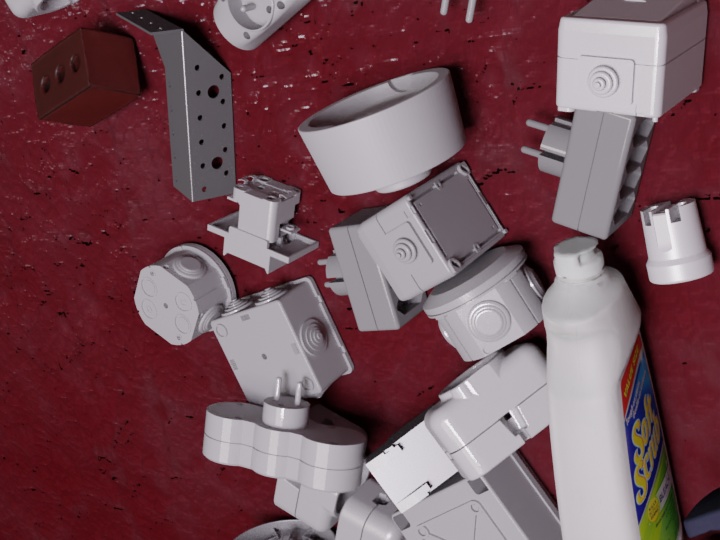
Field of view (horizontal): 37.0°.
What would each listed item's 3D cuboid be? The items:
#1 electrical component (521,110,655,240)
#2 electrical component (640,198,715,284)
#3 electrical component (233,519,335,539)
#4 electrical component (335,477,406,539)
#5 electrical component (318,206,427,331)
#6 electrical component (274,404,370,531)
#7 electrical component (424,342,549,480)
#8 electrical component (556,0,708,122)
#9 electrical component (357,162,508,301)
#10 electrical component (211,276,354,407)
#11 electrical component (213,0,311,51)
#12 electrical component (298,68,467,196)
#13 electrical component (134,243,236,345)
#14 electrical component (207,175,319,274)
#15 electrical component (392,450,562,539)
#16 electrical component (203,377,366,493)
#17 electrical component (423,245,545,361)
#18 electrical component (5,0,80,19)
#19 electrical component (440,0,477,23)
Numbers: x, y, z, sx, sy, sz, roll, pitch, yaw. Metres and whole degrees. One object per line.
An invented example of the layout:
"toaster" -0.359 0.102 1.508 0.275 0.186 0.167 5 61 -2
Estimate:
"electrical component" 0.138 -0.075 0.681 0.076 0.047 0.083 22 123 26
"electrical component" 0.197 -0.018 0.672 0.040 0.040 0.046 -8 100 37
"electrical component" -0.067 0.260 0.953 0.099 0.099 0.064 10 123 32
"electrical component" 0.016 0.232 0.909 0.059 0.054 0.095 25 124 24
"electrical component" 0.000 0.000 0.814 0.076 0.047 0.083 -5 108 37
"electrical component" -0.030 0.170 0.913 0.059 0.054 0.095 26 124 23
"electrical component" 0.096 0.096 0.761 0.059 0.095 0.053 54 172 2
"electrical component" 0.153 -0.125 0.613 0.062 0.096 0.061 12 118 31
"electrical component" 0.044 -0.023 0.739 0.061 0.096 0.061 -30 93 41
"electrical component" -0.066 0.062 0.889 0.100 0.048 0.099 -18 101 38
"electrical component" -0.075 -0.210 0.768 0.077 0.044 0.079 -30 92 41
"electrical component" 0.019 -0.087 0.723 0.108 0.108 0.060 -8 112 38
"electrical component" -0.151 0.021 0.929 0.080 0.051 0.080 15 120 29
"electrical component" -0.076 -0.038 0.853 0.081 0.042 0.063 22 121 25
"electrical component" 0.099 0.204 0.835 0.109 0.056 0.108 -37 88 41
"electrical component" -0.059 0.122 0.851 0.138 0.052 0.073 10 99 25
"electrical component" 0.088 0.022 0.742 0.080 0.080 0.051 -27 100 40
"electrical component" -0.252 -0.248 0.870 0.095 0.054 0.059 -29 93 40
"electrical component" 0.067 -0.196 0.675 0.077 0.044 0.079 24 124 24
